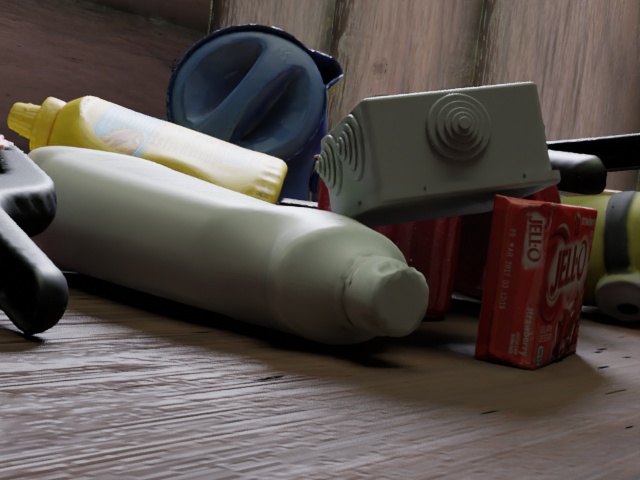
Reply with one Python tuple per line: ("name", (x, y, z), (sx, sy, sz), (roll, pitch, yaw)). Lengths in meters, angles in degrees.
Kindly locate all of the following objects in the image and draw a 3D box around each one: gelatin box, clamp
("gelatin box", (0.101, 0.018, 0.492), (0.030, 0.073, 0.089), (9, 3, 25))
("clamp", (-0.179, -0.018, 0.457), (0.164, 0.036, 0.210), (13, 14, -9))
("clamp", (0.152, -0.055, 0.751), (0.120, 0.039, 0.172), (-9, 12, -44))

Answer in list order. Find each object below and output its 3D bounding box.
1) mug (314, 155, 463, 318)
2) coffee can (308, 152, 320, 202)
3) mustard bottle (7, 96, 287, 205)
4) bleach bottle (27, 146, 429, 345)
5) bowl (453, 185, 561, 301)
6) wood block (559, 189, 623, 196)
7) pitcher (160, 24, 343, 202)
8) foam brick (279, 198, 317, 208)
("mug", (0.042, -0.002, 0.613), (0.093, 0.081, 0.117), (9, 4, 22))
("coffee can", (0.074, -0.033, 0.883), (0.141, 0.103, 0.102), (21, 11, 42))
("mustard bottle", (-0.121, -0.055, 0.737), (0.191, 0.058, 0.096), (20, 25, -3))
("bleach bottle", (-0.051, 0.003, 0.501), (0.102, 0.068, 0.251), (5, 6, -38))
("bowl", (0.094, -0.032, 0.681), (0.162, 0.055, 0.162), (31, -27, 18))
("wood block", (0.248, 0.004, 0.895), (0.206, 0.091, 0.090), (9, 3, 25))
("pitcher", (-0.063, -0.079, 0.975), (0.149, 0.145, 0.243), (18, -16, 9))
("foam brick", (-0.005, 0.001, 0.729), (0.053, 0.051, 0.078), (8, 3, -1))
